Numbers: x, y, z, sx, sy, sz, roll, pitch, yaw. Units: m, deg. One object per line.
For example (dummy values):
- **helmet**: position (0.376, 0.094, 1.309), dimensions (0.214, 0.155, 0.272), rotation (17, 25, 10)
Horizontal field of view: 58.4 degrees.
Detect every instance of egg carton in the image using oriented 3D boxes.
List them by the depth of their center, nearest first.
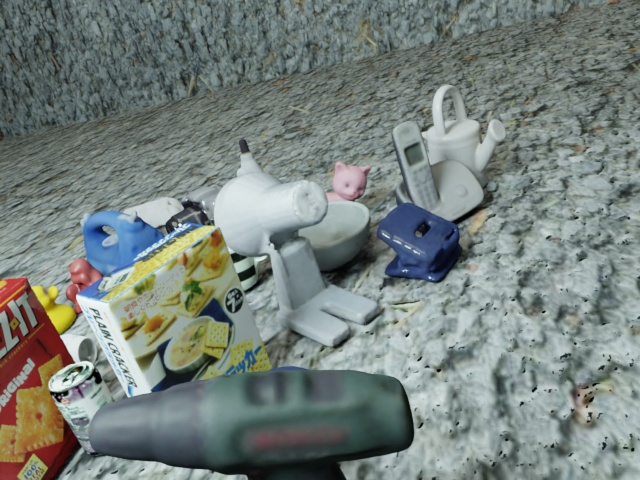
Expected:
- **egg carton**: position (-0.364, -0.038, 1.240), dimensions (0.150, 0.069, 0.107), rotation (-19, 26, -6)

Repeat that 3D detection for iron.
- **iron**: position (-0.394, 0.002, 1.094), dimensions (0.257, 0.142, 0.119), rotation (5, 33, 36)

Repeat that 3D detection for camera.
- **camera**: position (-0.252, -0.052, 1.169), dimensions (0.137, 0.101, 0.142), rotation (-31, 29, -28)

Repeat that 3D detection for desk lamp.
- **desk lamp**: position (-0.036, 0.011, 0.790), dimensions (0.118, 0.214, 0.202), rotation (-34, 31, -32)

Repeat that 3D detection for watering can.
- **watering can**: position (0.252, -0.187, 1.046), dimensions (0.172, 0.194, 0.101), rotation (-4, 28, 24)

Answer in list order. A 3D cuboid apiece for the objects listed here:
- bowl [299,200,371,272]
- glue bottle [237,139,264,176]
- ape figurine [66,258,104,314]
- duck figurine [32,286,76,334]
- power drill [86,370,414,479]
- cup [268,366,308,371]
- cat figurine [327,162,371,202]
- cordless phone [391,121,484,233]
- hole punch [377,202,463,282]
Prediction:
- **bowl**: position (0.009, 0.003, 0.940), dimensions (0.167, 0.075, 0.167), rotation (-13, 26, 7)
- **glue bottle**: position (-0.134, -0.121, 1.157), dimensions (0.078, 0.173, 0.037), rotation (-16, 26, 0)
- **ape figurine**: position (-0.414, 0.075, 1.015), dimensions (0.077, 0.092, 0.076), rotation (3, 32, 34)
- **duck figurine**: position (-0.473, 0.121, 0.963), dimensions (0.077, 0.086, 0.105), rotation (1, 30, 31)
- **power drill**: position (-0.034, 0.187, 0.442), dimensions (0.229, 0.209, 0.075), rotation (-15, 26, 2)
- **cup**: position (-0.042, 0.188, 0.576), dimensions (0.117, 0.095, 0.092), rotation (4, 32, 36)
- **cat figurine**: position (0.037, -0.093, 1.067), dimensions (0.127, 0.118, 0.067), rotation (-9, 27, 14)
- **cordless phone**: position (0.190, -0.119, 0.955), dimensions (0.148, 0.185, 0.093), rotation (-29, 29, -24)
- **hole punch**: position (0.150, -0.002, 0.851), dimensions (0.100, 0.091, 0.109), rotation (5, 32, 36)
